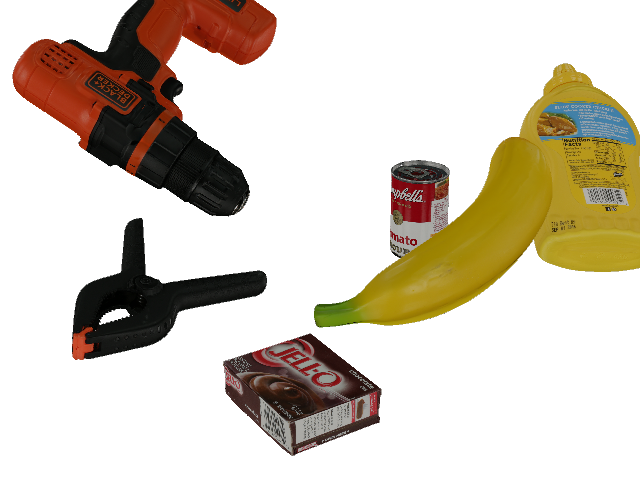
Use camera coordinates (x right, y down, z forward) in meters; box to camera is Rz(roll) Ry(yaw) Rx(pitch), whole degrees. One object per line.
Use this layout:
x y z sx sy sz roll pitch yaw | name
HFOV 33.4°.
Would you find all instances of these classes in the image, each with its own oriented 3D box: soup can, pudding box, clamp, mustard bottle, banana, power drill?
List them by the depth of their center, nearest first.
0.080 -0.009 0.559 0.070 0.037 0.197 18 39 35 | banana
-0.104 -0.120 0.788 0.184 0.187 0.057 34 -43 -4 | power drill
0.210 -0.068 0.855 0.096 0.191 0.058 1 -35 -4 | mustard bottle
-0.016 0.126 0.896 0.089 0.039 0.114 -16 31 -29 | pudding box
-0.174 0.047 1.022 0.165 0.036 0.209 26 35 25 | clamp
0.115 -0.035 1.251 0.068 0.102 0.068 0 25 0 | soup can
